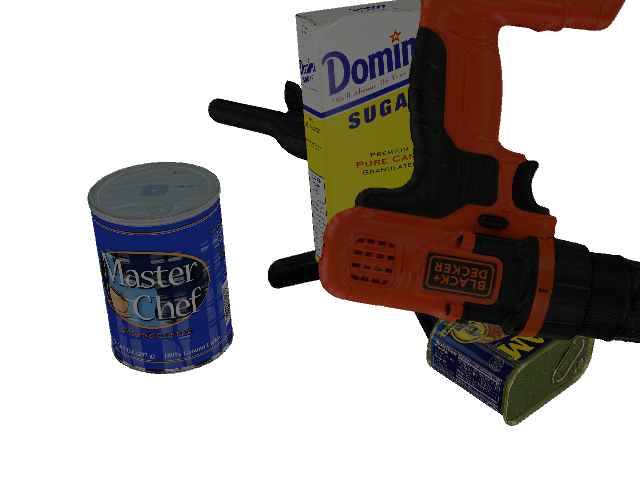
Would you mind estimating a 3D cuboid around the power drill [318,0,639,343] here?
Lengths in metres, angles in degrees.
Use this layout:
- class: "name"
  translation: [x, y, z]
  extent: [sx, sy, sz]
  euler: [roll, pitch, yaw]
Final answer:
- class: "power drill"
  translation: [0.102, -0.046, 0.524]
  extent: [0.184, 0.188, 0.057]
  euler: [9, 2, -3]

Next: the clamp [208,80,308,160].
- class: "clamp"
  translation: [-0.034, -0.119, 1.105]
  extent: [0.120, 0.039, 0.172]
  euler: [-20, 37, -28]

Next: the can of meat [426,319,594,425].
- class: "can of meat"
  translation: [0.143, 0.081, 0.812]
  extent: [0.101, 0.057, 0.084]
  euler: [-27, 42, -33]

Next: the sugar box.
- class: "sugar box"
  translation: [0.038, -0.070, 0.727]
  extent: [0.093, 0.176, 0.048]
  euler: [-12, 23, -17]

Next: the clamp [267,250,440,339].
- class: "clamp"
  translation: [0.073, 0.017, 0.977]
  extent: [0.165, 0.036, 0.209]
  euler: [23, 35, 23]

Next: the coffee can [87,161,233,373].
- class: "coffee can"
  translation: [-0.126, 0.021, 0.860]
  extent: [0.103, 0.140, 0.103]
  euler: [-2, 28, 1]
